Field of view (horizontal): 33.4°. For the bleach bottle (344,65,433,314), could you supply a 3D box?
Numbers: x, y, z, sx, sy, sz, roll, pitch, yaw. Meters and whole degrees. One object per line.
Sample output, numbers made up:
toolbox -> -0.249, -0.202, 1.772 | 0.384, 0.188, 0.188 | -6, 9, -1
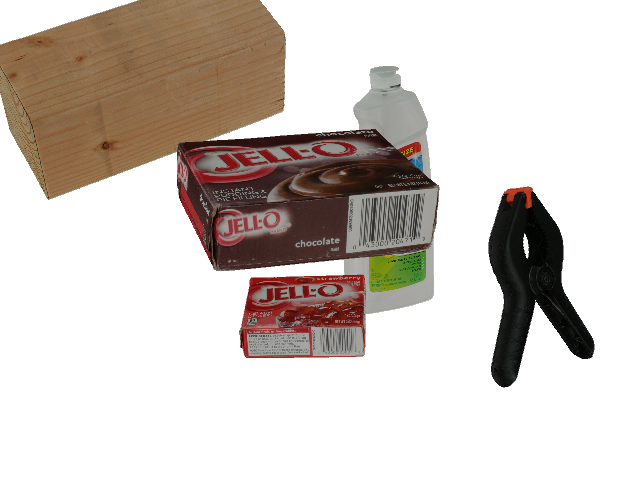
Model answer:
bleach bottle -> 0.065, -0.054, 1.111 | 0.102, 0.251, 0.068 | -11, 22, -15

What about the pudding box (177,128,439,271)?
pudding box -> -0.009, -0.023, 0.535 | 0.113, 0.039, 0.090 | -4, 26, -17

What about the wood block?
wood block -> -0.138, -0.124, 0.839 | 0.205, 0.090, 0.091 | -23, -33, -20

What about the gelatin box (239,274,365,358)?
gelatin box -> -0.011, 0.054, 0.783 | 0.089, 0.030, 0.073 | -1, 27, 4

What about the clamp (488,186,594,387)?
clamp -> 0.178, 0.042, 0.931 | 0.120, 0.171, 0.039 | -23, 7, -40
